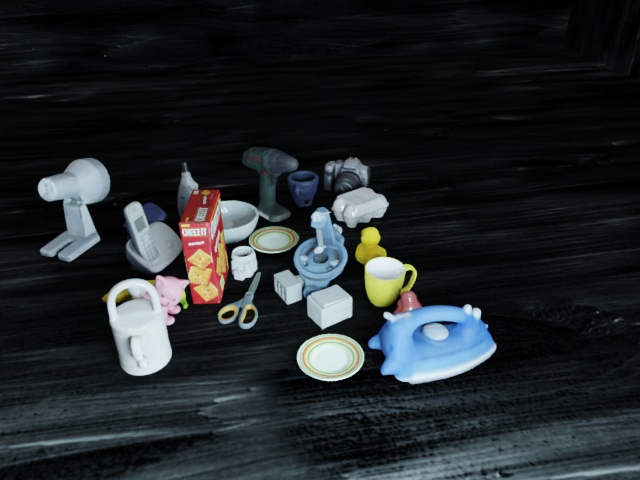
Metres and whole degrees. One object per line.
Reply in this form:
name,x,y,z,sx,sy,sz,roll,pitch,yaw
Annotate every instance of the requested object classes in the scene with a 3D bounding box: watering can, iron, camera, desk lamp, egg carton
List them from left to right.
desk lamp,-0.637,-0.088,1.483,0.117,0.214,0.203,9,33,16
watering can,-0.354,0.152,1.105,0.101,0.194,0.172,-21,37,-30
camera,0.073,-0.188,1.743,0.143,0.101,0.137,8,33,14
egg carton,0.113,-0.095,1.619,0.151,0.069,0.107,-22,37,-31
iron,0.229,0.178,1.103,0.258,0.141,0.118,-8,32,-12

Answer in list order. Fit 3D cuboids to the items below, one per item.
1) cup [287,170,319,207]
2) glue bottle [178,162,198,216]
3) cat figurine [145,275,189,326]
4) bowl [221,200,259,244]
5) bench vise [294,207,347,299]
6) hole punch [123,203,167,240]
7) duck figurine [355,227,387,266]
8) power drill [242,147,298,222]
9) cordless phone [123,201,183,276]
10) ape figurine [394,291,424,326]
cup,-0.051,-0.138,1.668,0.091,0.095,0.118,5,32,10
glue bottle,-0.366,-0.136,1.597,0.078,0.173,0.037,15,35,24
cat figurine,-0.346,0.118,1.235,0.127,0.118,0.067,4,32,8
bowl,-0.244,-0.037,1.527,0.167,0.075,0.167,0,31,1
bench vise,0.000,0.005,1.315,0.121,0.220,0.207,-1,31,-1
hole punch,-0.459,-0.037,1.514,0.101,0.091,0.108,-27,40,-36
duck figurine,0.128,0.012,1.429,0.077,0.086,0.104,-9,32,-13
power drill,-0.133,-0.163,1.602,0.076,0.208,0.228,-25,39,-34
cordless phone,-0.413,-0.021,1.398,0.094,0.185,0.148,10,33,17
ape figurine,0.186,0.145,1.204,0.078,0.092,0.076,-14,34,-20
